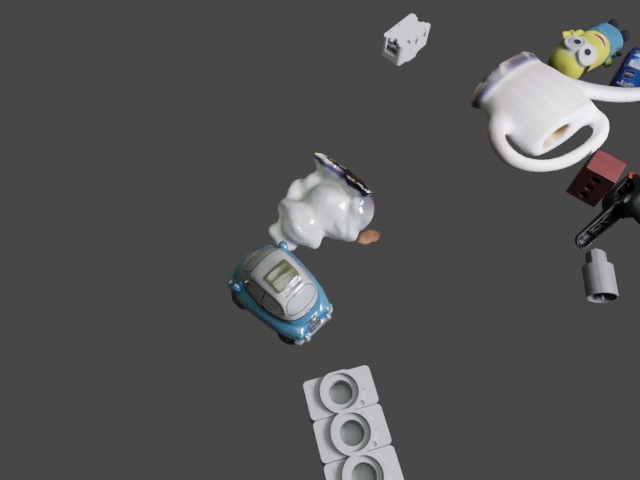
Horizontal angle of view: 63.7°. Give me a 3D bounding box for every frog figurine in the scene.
[{"bbox_3d":[0.002,-0.041,0.810,0.138,0.123,0.158,37,103,8],"label":"frog figurine"}]

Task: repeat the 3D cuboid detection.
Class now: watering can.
[{"bbox_3d":[0.424,-0.248,0.918,0.350,0.102,0.227,-31,67,-17],"label":"watering can"}]
